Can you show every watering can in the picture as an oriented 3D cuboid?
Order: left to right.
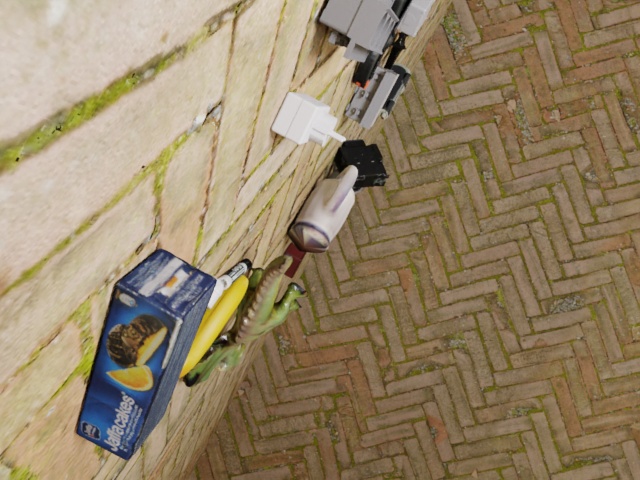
[{"bbox_3d":[0.004,-0.064,1.275,0.227,0.104,0.343,-59,-174,-19],"label":"watering can"}]

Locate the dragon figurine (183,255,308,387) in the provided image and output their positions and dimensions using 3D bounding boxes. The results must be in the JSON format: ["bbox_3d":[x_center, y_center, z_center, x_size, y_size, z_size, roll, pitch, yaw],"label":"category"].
[{"bbox_3d":[-0.144,0.163,0.907,0.246,0.122,0.403,-52,173,-20],"label":"dragon figurine"}]
